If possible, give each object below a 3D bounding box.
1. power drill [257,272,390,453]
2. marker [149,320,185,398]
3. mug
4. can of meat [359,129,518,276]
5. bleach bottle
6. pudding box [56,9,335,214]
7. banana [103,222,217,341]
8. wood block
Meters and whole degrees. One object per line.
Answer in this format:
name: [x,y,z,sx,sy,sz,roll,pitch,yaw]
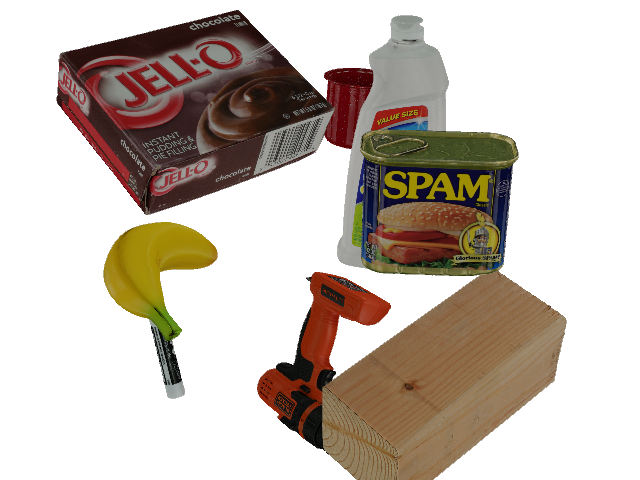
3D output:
power drill: [0.013,0.144,1.242,0.057,0.188,0.185,15,10,-44]
marker: [-0.160,0.102,1.087,0.020,0.121,0.020,-11,14,3]
mug: [0.054,-0.164,1.314,0.093,0.081,0.117,17,26,28]
can of meat: [0.076,-0.025,0.711,0.102,0.084,0.057,2,25,3]
bleach bottle: [0.070,-0.093,1.041,0.103,0.251,0.068,8,28,13]
pudding box: [-0.064,-0.069,0.546,0.113,0.090,0.039,-22,-31,-36]
banana: [-0.117,0.019,0.769,0.037,0.069,0.197,-38,10,13]
wood block: [0.107,0.123,0.922,0.205,0.090,0.091,-31,51,-28]
